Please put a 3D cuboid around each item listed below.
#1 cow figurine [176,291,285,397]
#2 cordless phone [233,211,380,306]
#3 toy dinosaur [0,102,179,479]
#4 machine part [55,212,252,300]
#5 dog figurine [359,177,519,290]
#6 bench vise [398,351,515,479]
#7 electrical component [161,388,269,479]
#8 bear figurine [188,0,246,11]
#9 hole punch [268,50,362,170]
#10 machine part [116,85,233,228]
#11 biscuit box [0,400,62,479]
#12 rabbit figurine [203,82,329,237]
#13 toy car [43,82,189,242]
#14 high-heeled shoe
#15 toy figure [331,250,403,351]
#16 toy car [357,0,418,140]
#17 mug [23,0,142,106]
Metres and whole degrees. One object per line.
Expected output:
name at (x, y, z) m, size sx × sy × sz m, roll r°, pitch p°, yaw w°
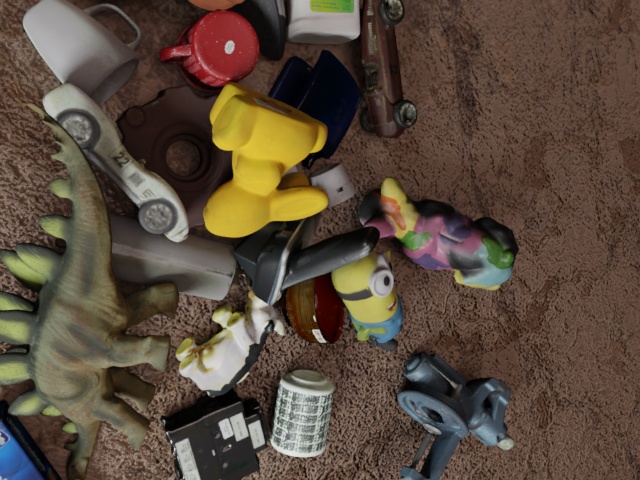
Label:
cow figurine at (-0.104, 0.134, 0.725) m, size 0.167 × 0.068 × 0.098 m, roll -42°, pitch 118°, yaw -11°
cordless phone at (-0.001, -0.002, 0.672) m, size 0.088 × 0.184 × 0.146 m, roll 58°, pitch 34°, yaw -19°
toy dinosaur at (-0.260, 0.094, 0.583) m, size 0.198 × 0.105 × 0.470 m, roll 10°, pitch 114°, yaw -18°
machine part at (-0.193, 0.021, 0.662) m, size 0.243 × 0.079 × 0.079 m, roll 15°, pitch 91°, yaw -27°
dog figurine at (0.160, -0.012, 0.775) m, size 0.219 × 0.192 × 0.108 m, roll 20°, pitch 95°, yaw -42°
bench vise at (0.200, 0.306, 0.855) m, size 0.223 × 0.129 × 0.240 m, roll 47°, pitch 60°, yaw -16°
electrical component at (-0.138, 0.272, 0.735) m, size 0.134 × 0.058 × 0.114 m, roll -16°, pitch 106°, yaw -23°
bear figurine at (-0.168, -0.312, 0.570) m, size 0.196 × 0.120 × 0.131 m, roll 3°, pitch 127°, yaw 7°
hole punch at (-0.001, -0.178, 0.719) m, size 0.115 × 0.092 × 0.142 m, roll 31°, pitch 80°, yaw -30°
machine part at (-0.168, -0.102, 0.667) m, size 0.179 × 0.056 × 0.179 m, roll -4°, pitch 99°, yaw -26°
biscuit box at (-0.349, 0.291, 0.635) m, size 0.059 × 0.063 × 0.202 m, roll -30°, pitch 110°, yaw -20°
rabbit figurine at (-0.074, -0.079, 0.639) m, size 0.162 × 0.122 × 0.173 m, roll 17°, pitch 106°, yaw -33°
toy car at (-0.211, -0.077, 0.575) m, size 0.056 × 0.074 × 0.201 m, roll -44°, pitch 112°, yaw -12°
high-heeled shoe at (-0.076, -0.368, 0.681) m, size 0.145 × 0.086 × 0.248 m, roll -58°, pitch 140°, yaw -41°
toy figure at (0.073, 0.089, 0.779) m, size 0.089 × 0.082 × 0.179 m, roll -13°, pitch 133°, yaw 5°
toy car at (0.082, -0.240, 0.746) m, size 0.053 × 0.089 × 0.202 m, roll -17°, pitch 106°, yaw -26°
mug at (-0.260, -0.220, 0.593) m, size 0.107 × 0.081 × 0.109 m, roll 43°, pitch 82°, yaw -14°
